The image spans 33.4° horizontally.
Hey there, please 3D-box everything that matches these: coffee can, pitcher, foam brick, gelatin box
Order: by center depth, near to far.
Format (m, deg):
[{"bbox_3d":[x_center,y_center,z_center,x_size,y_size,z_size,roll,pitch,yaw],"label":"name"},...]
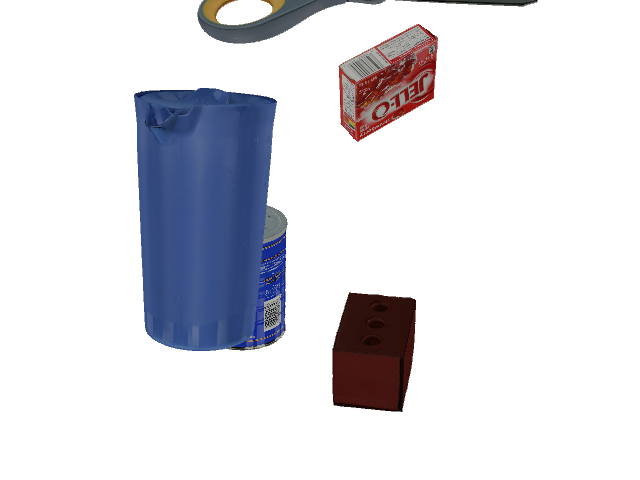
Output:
[{"bbox_3d":[0.040,0.081,0.787,0.053,0.051,0.078,4,31,9],"label":"foam brick"},{"bbox_3d":[0.059,-0.136,0.924,0.089,0.030,0.073,-30,-32,-18],"label":"gelatin box"},{"bbox_3d":[-0.108,-0.025,1.033,0.149,0.243,0.145,-2,14,-19],"label":"pitcher"},{"bbox_3d":[-0.090,0.040,1.227,0.103,0.140,0.103,1,26,-1],"label":"coffee can"}]

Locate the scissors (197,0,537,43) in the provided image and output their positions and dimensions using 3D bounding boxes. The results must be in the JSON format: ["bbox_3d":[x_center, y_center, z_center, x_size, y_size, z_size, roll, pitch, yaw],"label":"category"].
[{"bbox_3d":[0.013,-0.136,0.619,0.202,0.096,0.016,22,-27,25],"label":"scissors"}]
